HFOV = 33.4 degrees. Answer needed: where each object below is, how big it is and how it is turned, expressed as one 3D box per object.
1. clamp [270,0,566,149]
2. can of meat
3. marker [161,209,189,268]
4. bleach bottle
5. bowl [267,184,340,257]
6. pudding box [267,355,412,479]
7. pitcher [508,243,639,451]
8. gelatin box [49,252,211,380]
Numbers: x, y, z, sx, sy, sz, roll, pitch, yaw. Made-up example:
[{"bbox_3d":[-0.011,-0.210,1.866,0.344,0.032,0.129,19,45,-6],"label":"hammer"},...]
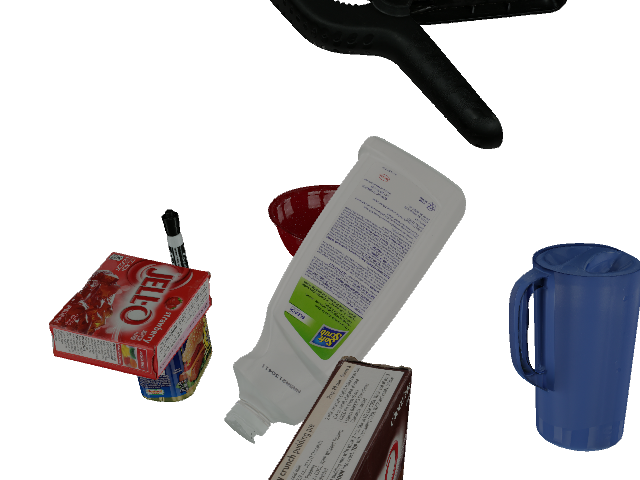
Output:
[{"bbox_3d":[0.051,-0.143,0.709,0.210,0.164,0.036,16,-38,6],"label":"clamp"},{"bbox_3d":[-0.140,0.091,1.001,0.057,0.084,0.102,-1,26,13],"label":"can of meat"},{"bbox_3d":[-0.160,0.019,1.206,0.020,0.121,0.020,-6,30,3],"label":"marker"},{"bbox_3d":[0.006,0.043,0.829,0.103,0.250,0.068,33,-17,17],"label":"bleach bottle"},{"bbox_3d":[0.024,-0.004,1.116,0.162,0.055,0.162,4,26,-2],"label":"bowl"},{"bbox_3d":[0.007,0.117,0.465,0.039,0.090,0.113,10,29,14],"label":"pudding box"},{"bbox_3d":[0.316,0.133,1.317,0.149,0.243,0.144,5,18,20],"label":"pitcher"},{"bbox_3d":[-0.120,0.046,0.689,0.073,0.030,0.089,11,34,15],"label":"gelatin box"}]
